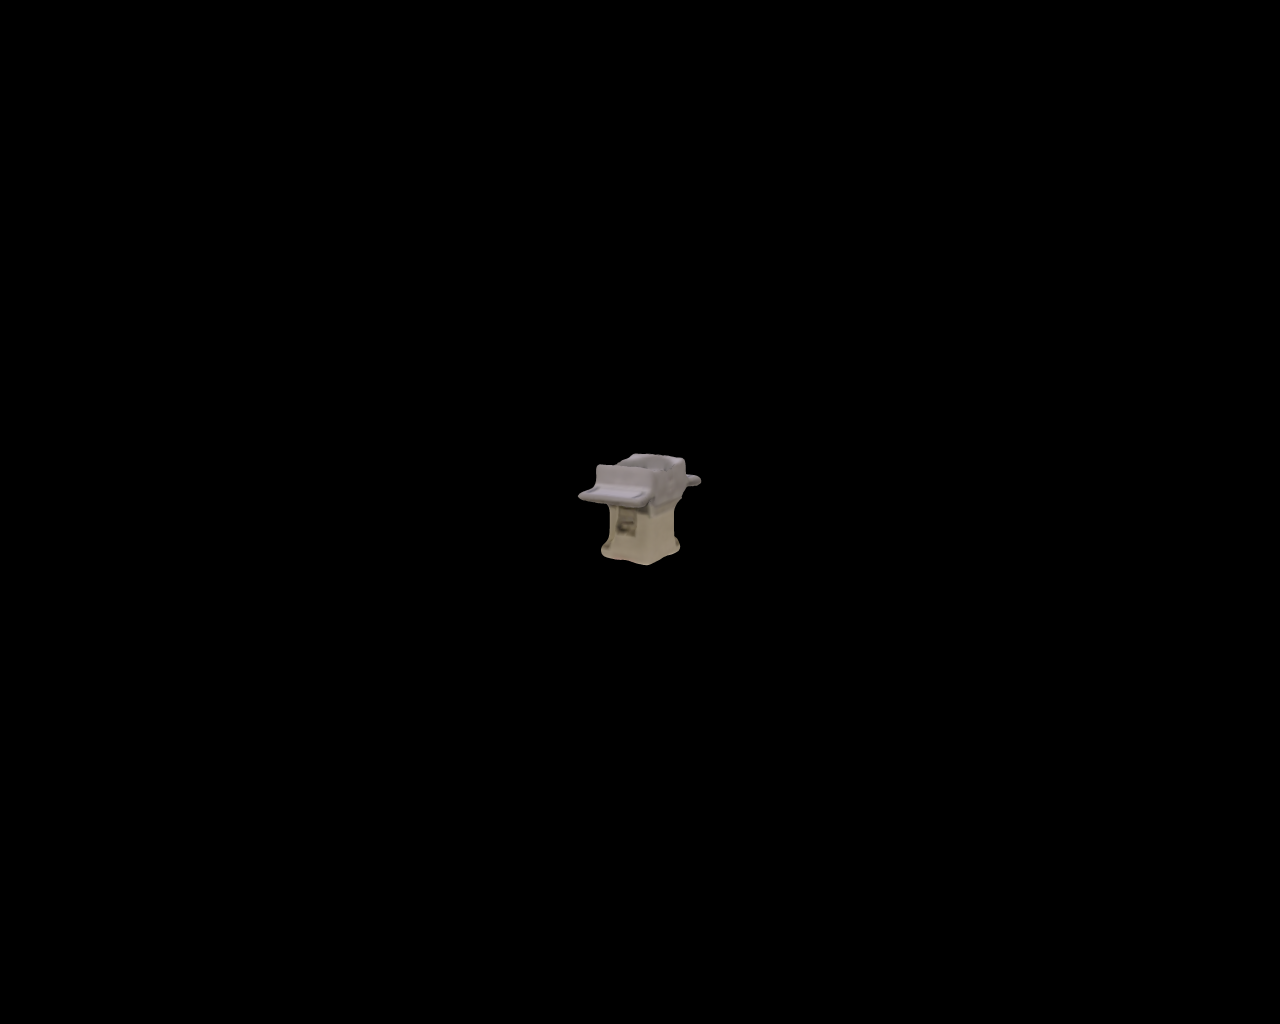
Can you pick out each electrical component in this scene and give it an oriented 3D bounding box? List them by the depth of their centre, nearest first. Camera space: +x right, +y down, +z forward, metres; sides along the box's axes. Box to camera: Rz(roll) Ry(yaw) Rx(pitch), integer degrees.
[{"bbox_3d":[0.001,-0.003,0.650,0.042,0.063,0.081,8,16,31],"label":"electrical component"}]
